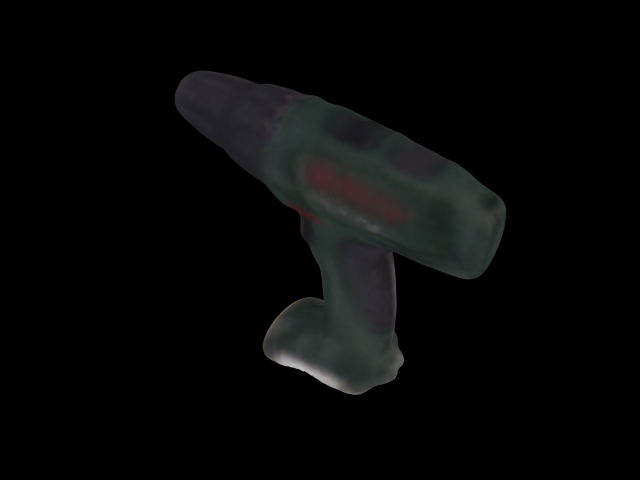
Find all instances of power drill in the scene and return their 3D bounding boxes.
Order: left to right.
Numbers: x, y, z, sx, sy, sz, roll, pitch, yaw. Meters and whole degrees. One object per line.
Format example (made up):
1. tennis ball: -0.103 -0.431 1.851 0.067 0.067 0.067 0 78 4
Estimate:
1. power drill: 0.004 0.001 0.400 0.229 0.208 0.076 17 40 22
